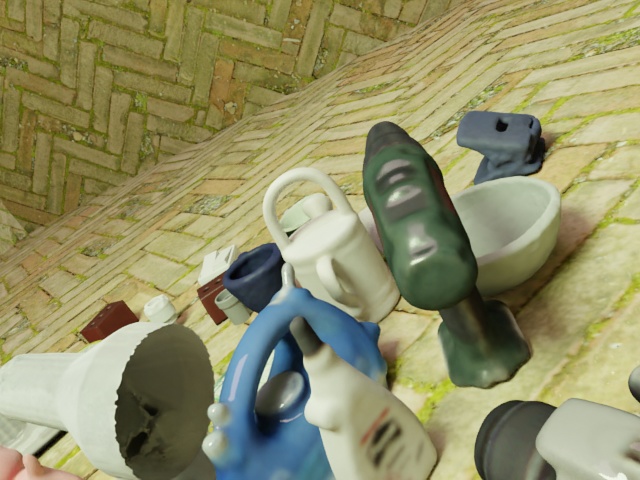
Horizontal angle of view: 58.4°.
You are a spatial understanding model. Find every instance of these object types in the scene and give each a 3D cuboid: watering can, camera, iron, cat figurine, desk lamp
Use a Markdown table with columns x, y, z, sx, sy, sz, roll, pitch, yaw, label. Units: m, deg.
| x | y | z | sx | sy | sz | roll | pitch | yaw | label |
| --- | --- | --- | --- | --- | --- | --- | --- | --- | --- |
| 0.004 | 0.003 | 0.665 | 0.101 | 0.194 | 0.172 | -35 | 22 | -10 | watering can |
| 0.163 | 0.123 | 0.326 | 0.143 | 0.101 | 0.136 | -40 | 23 | -21 | camera |
| -0.036 | 0.140 | 0.494 | 0.118 | 0.142 | 0.258 | -17 | 26 | 31 | iron |
| -0.355 | 0.272 | 0.658 | 0.127 | 0.118 | 0.067 | -19 | 25 | 28 | cat figurine |
| -0.165 | 0.173 | 0.492 | 0.202 | 0.214 | 0.118 | -18 | 26 | 30 | desk lamp |

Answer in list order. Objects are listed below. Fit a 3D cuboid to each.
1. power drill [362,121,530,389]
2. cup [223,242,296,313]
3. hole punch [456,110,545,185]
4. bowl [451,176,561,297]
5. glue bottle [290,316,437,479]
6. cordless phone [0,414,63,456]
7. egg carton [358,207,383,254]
| x | y | z | sx | sy | sz | roll | pitch | yaw | label |
| --- | --- | --- | --- | --- | --- | --- | --- | --- | --- |
| 0.101 | 0.014 | 0.497 | 0.075 | 0.209 | 0.229 | -26 | 22 | 12 | power drill |
| -0.073 | 0.062 | 0.773 | 0.092 | 0.095 | 0.117 | -36 | 22 | -11 | cup |
| 0.251 | -0.141 | 0.793 | 0.100 | 0.091 | 0.109 | -16 | 27 | 34 | hole punch |
| 0.174 | 0.008 | 0.596 | 0.167 | 0.075 | 0.167 | -26 | 22 | 12 | bowl |
| 0.023 | 0.123 | 0.411 | 0.037 | 0.173 | 0.078 | -4 | 34 | 48 | glue bottle |
| -0.434 | 0.209 | 0.805 | 0.148 | 0.185 | 0.093 | -44 | 25 | -30 | cordless phone |
| 0.113 | -0.019 | 0.740 | 0.107 | 0.069 | 0.150 | -33 | 22 | -5 | egg carton |
